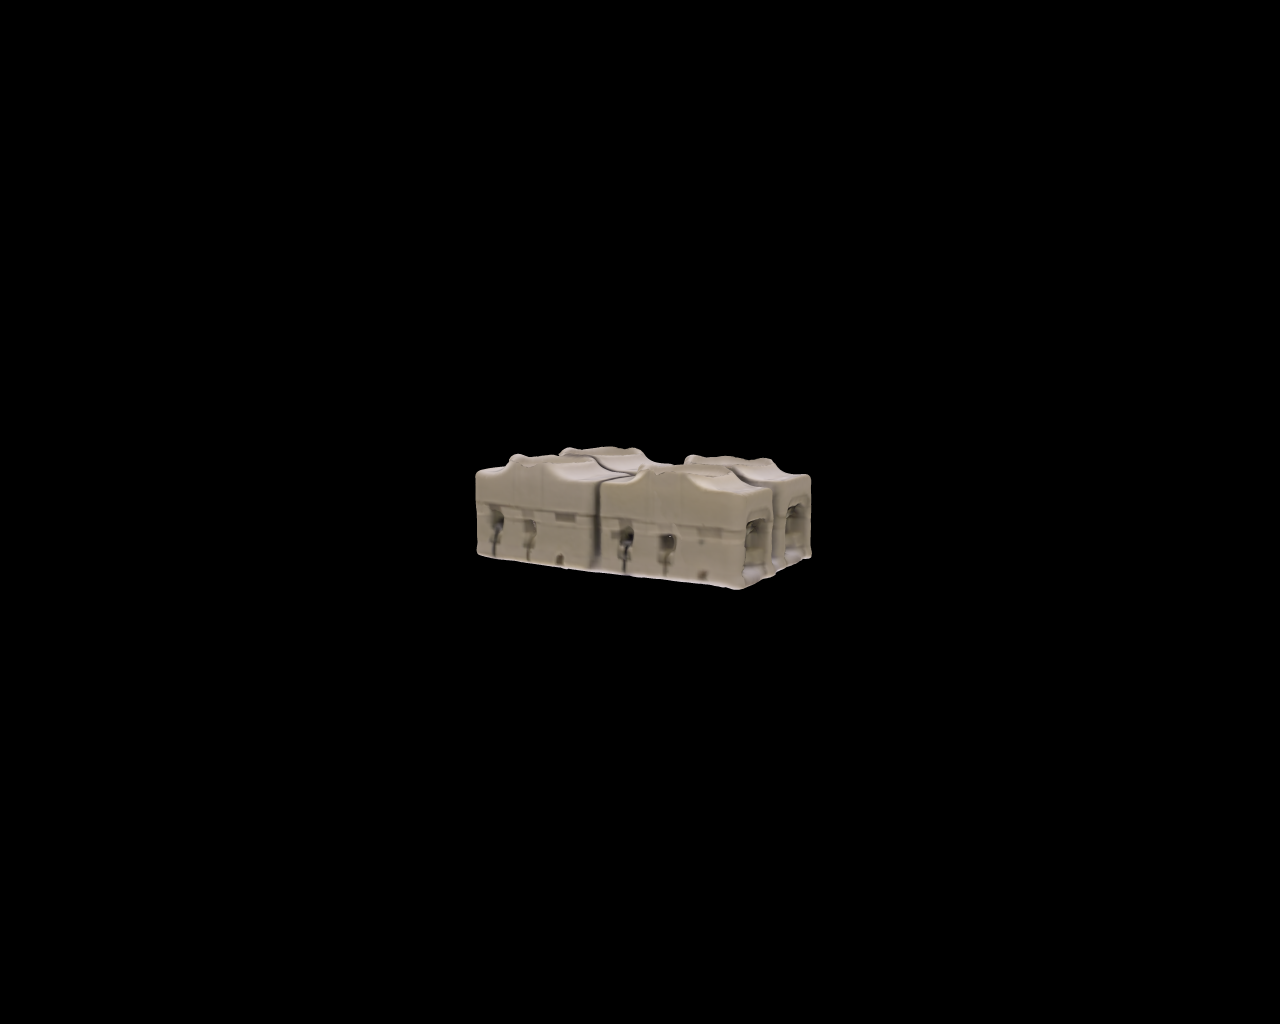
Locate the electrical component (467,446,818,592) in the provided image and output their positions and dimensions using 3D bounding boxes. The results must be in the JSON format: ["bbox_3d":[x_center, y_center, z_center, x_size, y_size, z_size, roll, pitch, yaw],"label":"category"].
[{"bbox_3d":[0.001,-0.003,0.650,0.186,0.060,0.105,6,11,32],"label":"electrical component"}]
